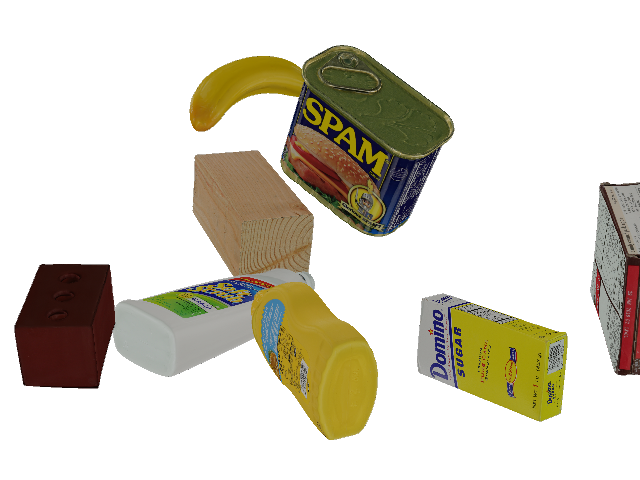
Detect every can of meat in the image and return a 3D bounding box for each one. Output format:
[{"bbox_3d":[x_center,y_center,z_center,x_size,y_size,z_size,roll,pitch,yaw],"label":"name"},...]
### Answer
[{"bbox_3d":[0.026,-0.063,0.699,0.102,0.084,0.057,40,50,18],"label":"can of meat"}]

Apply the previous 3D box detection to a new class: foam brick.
[{"bbox_3d":[-0.175,0.058,0.739,0.053,0.051,0.078,1,32,-2],"label":"foam brick"}]

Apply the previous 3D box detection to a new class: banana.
[{"bbox_3d":[-0.069,-0.149,1.046,0.070,0.037,0.197,43,37,22],"label":"banana"}]

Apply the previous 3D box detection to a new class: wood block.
[{"bbox_3d":[-0.089,-0.032,1.339,0.090,0.090,0.206,-6,28,-21],"label":"wood block"}]

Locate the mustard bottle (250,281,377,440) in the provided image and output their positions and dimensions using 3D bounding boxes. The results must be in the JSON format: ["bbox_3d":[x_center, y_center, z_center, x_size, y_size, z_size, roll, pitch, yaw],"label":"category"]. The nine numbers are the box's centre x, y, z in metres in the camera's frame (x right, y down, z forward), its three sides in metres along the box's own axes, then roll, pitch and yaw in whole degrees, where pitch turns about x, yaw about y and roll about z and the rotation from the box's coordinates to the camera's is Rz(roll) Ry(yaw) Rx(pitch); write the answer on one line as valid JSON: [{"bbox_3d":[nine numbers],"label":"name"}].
[{"bbox_3d":[-0.017,0.092,0.964,0.058,0.096,0.192,-10,26,-24],"label":"mustard bottle"}]

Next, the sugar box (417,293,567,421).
[{"bbox_3d":[0.184,0.125,1.173,0.048,0.093,0.177,-11,19,-44],"label":"sugar box"}]

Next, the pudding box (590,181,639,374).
[{"bbox_3d":[0.209,0.023,0.710,0.039,0.090,0.113,0,28,4],"label":"pudding box"}]

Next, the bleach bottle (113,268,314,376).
[{"bbox_3d":[-0.104,0.076,1.196,0.103,0.068,0.250,21,26,35],"label":"bleach bottle"}]
